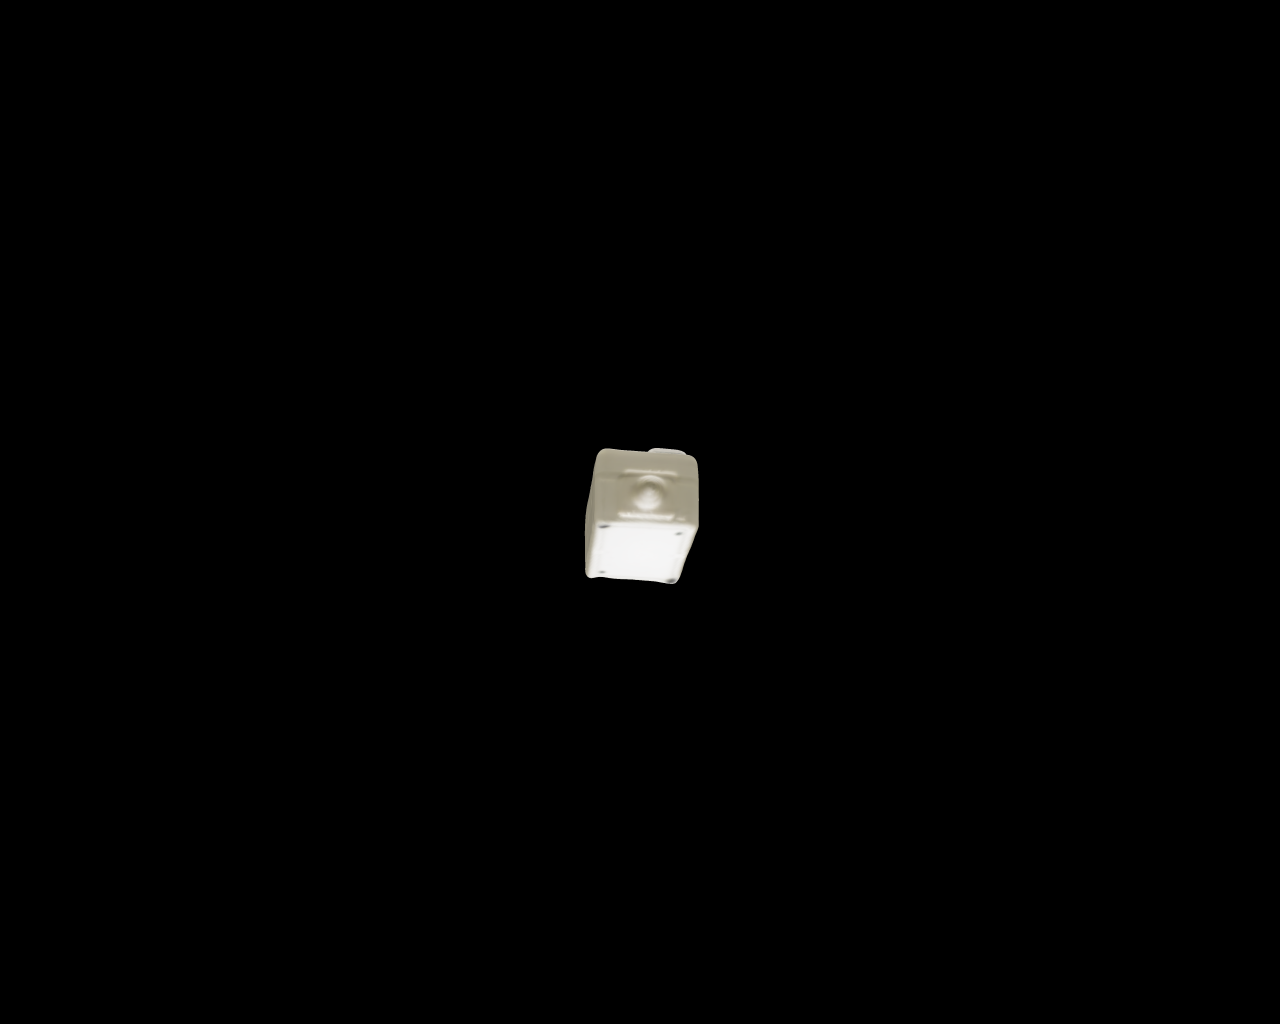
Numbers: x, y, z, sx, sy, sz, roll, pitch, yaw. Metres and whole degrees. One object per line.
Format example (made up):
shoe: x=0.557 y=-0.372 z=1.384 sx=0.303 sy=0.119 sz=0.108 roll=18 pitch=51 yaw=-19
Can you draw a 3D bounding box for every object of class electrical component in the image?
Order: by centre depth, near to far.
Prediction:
electrical component: x=0.001 y=-0.003 z=0.650 sx=0.062 sy=0.061 sz=0.096 roll=4 pitch=-29 yaw=-6
